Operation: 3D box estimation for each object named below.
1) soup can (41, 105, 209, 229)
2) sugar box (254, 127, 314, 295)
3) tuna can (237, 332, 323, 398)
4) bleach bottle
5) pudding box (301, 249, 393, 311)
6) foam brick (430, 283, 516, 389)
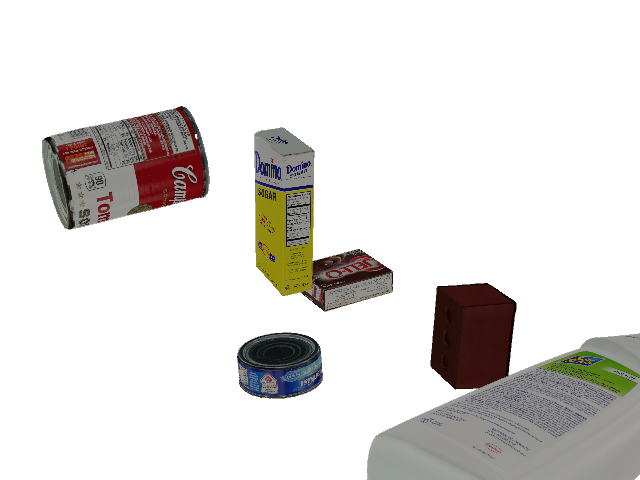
[{"bbox_3d":[-0.138,-0.052,0.755,0.102,0.068,0.069,-15,6,-21],"label":"soup can"},{"bbox_3d":[-0.044,-0.034,1.248,0.048,0.176,0.093,-12,27,-22],"label":"sugar box"},{"bbox_3d":[-0.041,0.125,1.075,0.086,0.034,0.086,-3,20,1],"label":"tuna can"},{"bbox_3d":[0.146,0.105,0.598,0.250,0.068,0.103,-17,26,-38],"label":"bleach bottle"},{"bbox_3d":[0.031,0.054,1.472,0.113,0.039,0.090,-16,26,-24],"label":"pudding box"},{"bbox_3d":[0.129,0.081,0.912,0.051,0.078,0.053,-4,18,-20],"label":"foam brick"}]
